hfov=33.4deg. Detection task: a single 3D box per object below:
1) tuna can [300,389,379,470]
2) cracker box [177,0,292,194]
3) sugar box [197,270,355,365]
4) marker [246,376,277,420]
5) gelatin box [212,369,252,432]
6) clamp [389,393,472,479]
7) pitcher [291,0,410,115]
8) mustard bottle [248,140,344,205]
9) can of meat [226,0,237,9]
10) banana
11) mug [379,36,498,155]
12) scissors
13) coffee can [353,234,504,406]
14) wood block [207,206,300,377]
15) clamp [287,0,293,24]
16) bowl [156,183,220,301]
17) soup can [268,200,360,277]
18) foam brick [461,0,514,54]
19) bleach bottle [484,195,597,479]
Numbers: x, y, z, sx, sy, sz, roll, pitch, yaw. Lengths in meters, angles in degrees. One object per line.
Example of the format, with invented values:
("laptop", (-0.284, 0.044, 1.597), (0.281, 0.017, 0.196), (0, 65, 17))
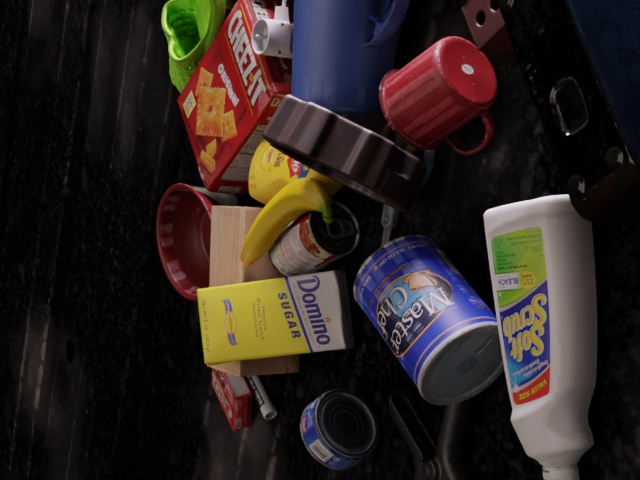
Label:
("tuna can", (0.023, 0.211, 1.192), (0.034, 0.085, 0.086), (-47, 52, 45))
("cracker box", (-0.102, -0.186, 1.398), (0.214, 0.071, 0.164), (-49, 51, 44))
("sugar box", (-0.053, 0.091, 1.252), (0.176, 0.048, 0.093), (-9, 85, 19))
("marker", (-0.088, 0.187, 1.421), (0.121, 0.020, 0.020), (60, 136, 38))
("gelatin box", (-0.120, 0.202, 1.443), (0.073, 0.030, 0.089), (95, 153, -45))
("clamp", (0.126, 0.224, 1.077), (0.120, 0.039, 0.171), (-41, 59, 55))
("pitcher", (0.037, -0.259, 1.138), (0.149, 0.145, 0.243), (-44, -40, -72))
("mustard bottle", (-0.008, -0.092, 1.257), (0.192, 0.058, 0.096), (-2, 62, 54))
("can of meat", (-0.086, -0.356, 1.387), (0.102, 0.057, 0.084), (-19, 72, 56))
("banana", (-0.039, -0.027, 1.213), (0.198, 0.037, 0.069), (-30, 38, 56))
("mug", (0.125, -0.136, 1.045), (0.117, 0.093, 0.082), (55, 137, -2))
("scissors", (0.088, -0.030, 1.156), (0.096, 0.016, 0.202), (3, 92, 57))
("coffee can", (0.109, 0.077, 1.044), (0.140, 0.102, 0.103), (55, 133, 42))
("wood block", (-0.082, 0.061, 1.348), (0.090, 0.090, 0.206), (6, 95, 56))
("clamp", (-0.034, -0.347, 1.202), (0.164, 0.036, 0.210), (-86, -10, -70))
("bowl", (-0.162, 0.000, 1.461), (0.162, 0.055, 0.162), (17, 112, 51))
("soup can", (-0.008, 0.002, 1.257), (0.102, 0.068, 0.068), (-32, 64, 53))
("foam brick", (0.179, -0.215, 0.983), (0.078, 0.051, 0.053), (-44, 54, 47))
("bleach bottle", (0.204, 0.091, 0.937), (0.103, 0.067, 0.251), (-13, 81, 56))
